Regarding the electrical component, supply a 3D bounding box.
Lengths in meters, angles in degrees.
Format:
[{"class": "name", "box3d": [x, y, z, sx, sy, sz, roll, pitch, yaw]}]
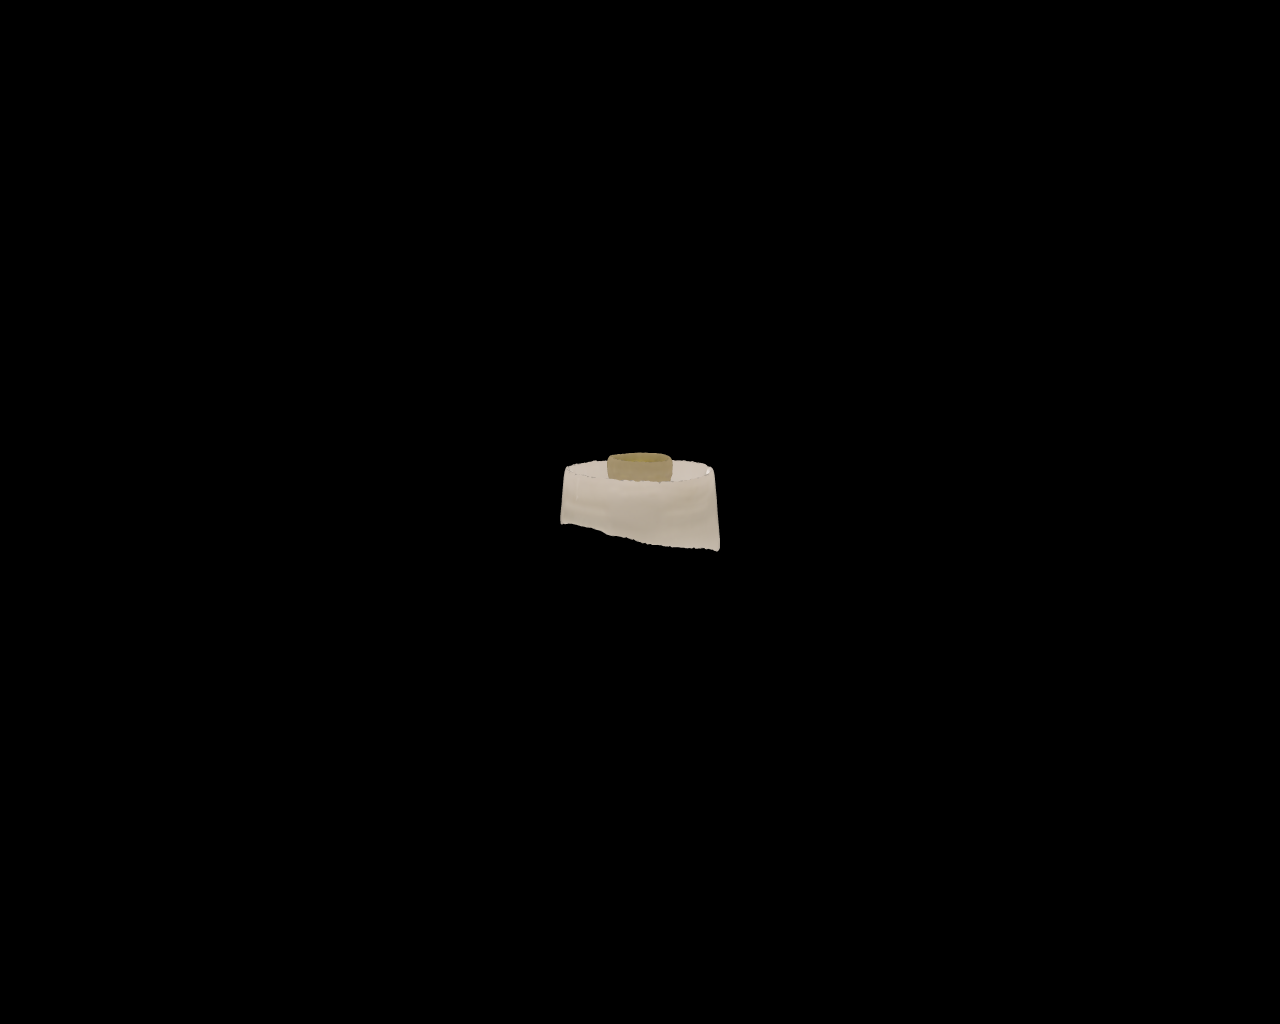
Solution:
[{"class": "electrical component", "box3d": [0.001, -0.003, 0.650, 0.099, 0.064, 0.099, 0, 11, 0]}]
